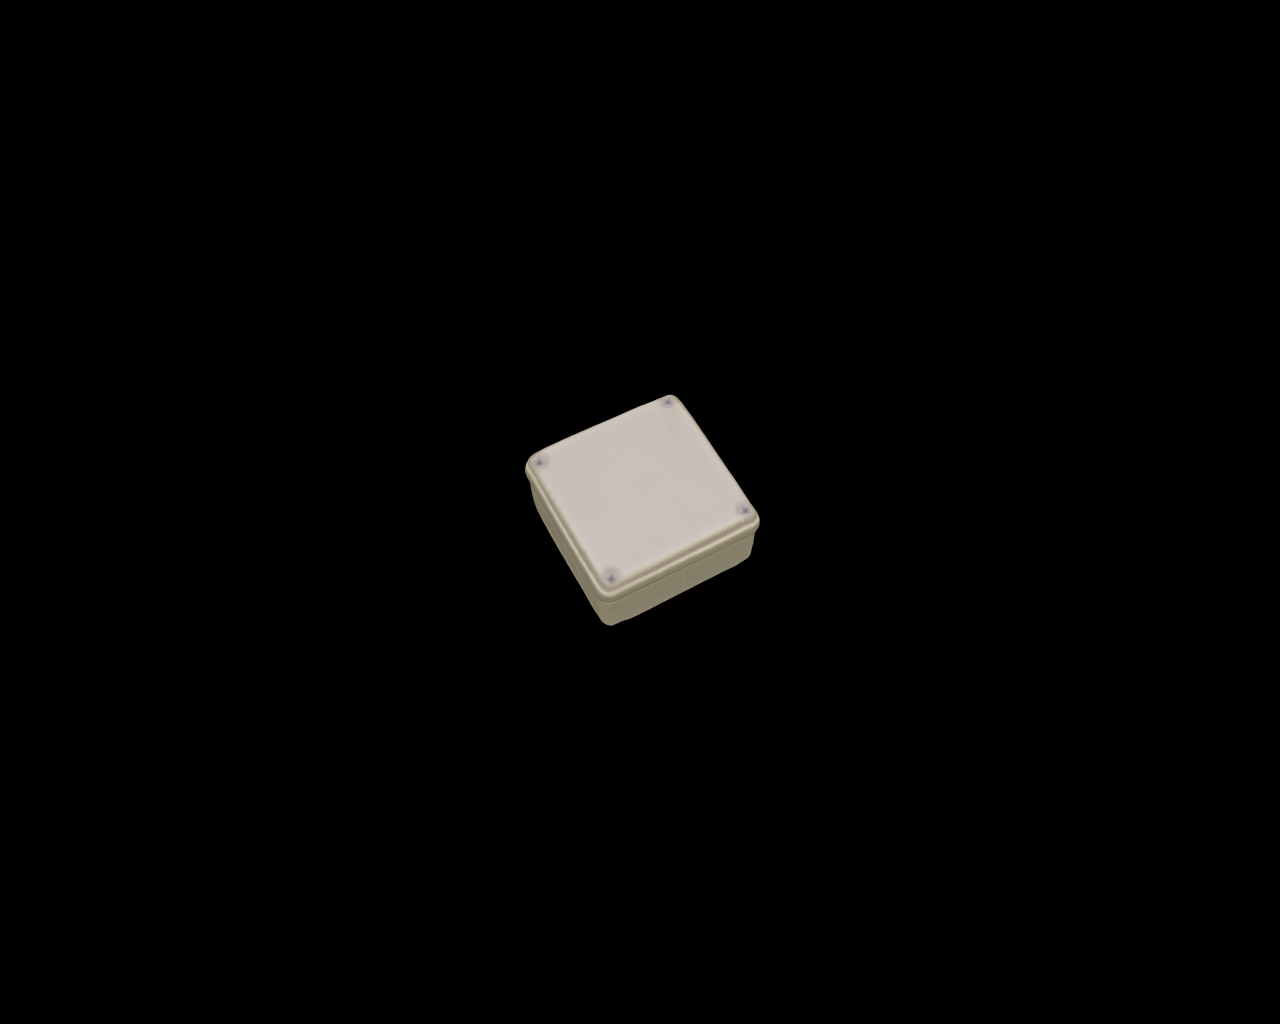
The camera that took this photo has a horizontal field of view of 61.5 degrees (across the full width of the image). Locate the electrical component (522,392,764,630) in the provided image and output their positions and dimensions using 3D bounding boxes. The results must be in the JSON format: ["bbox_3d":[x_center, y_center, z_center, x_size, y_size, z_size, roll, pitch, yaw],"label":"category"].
[{"bbox_3d":[0.001,-0.003,0.650,0.109,0.109,0.056,-25,-27,-14],"label":"electrical component"}]
